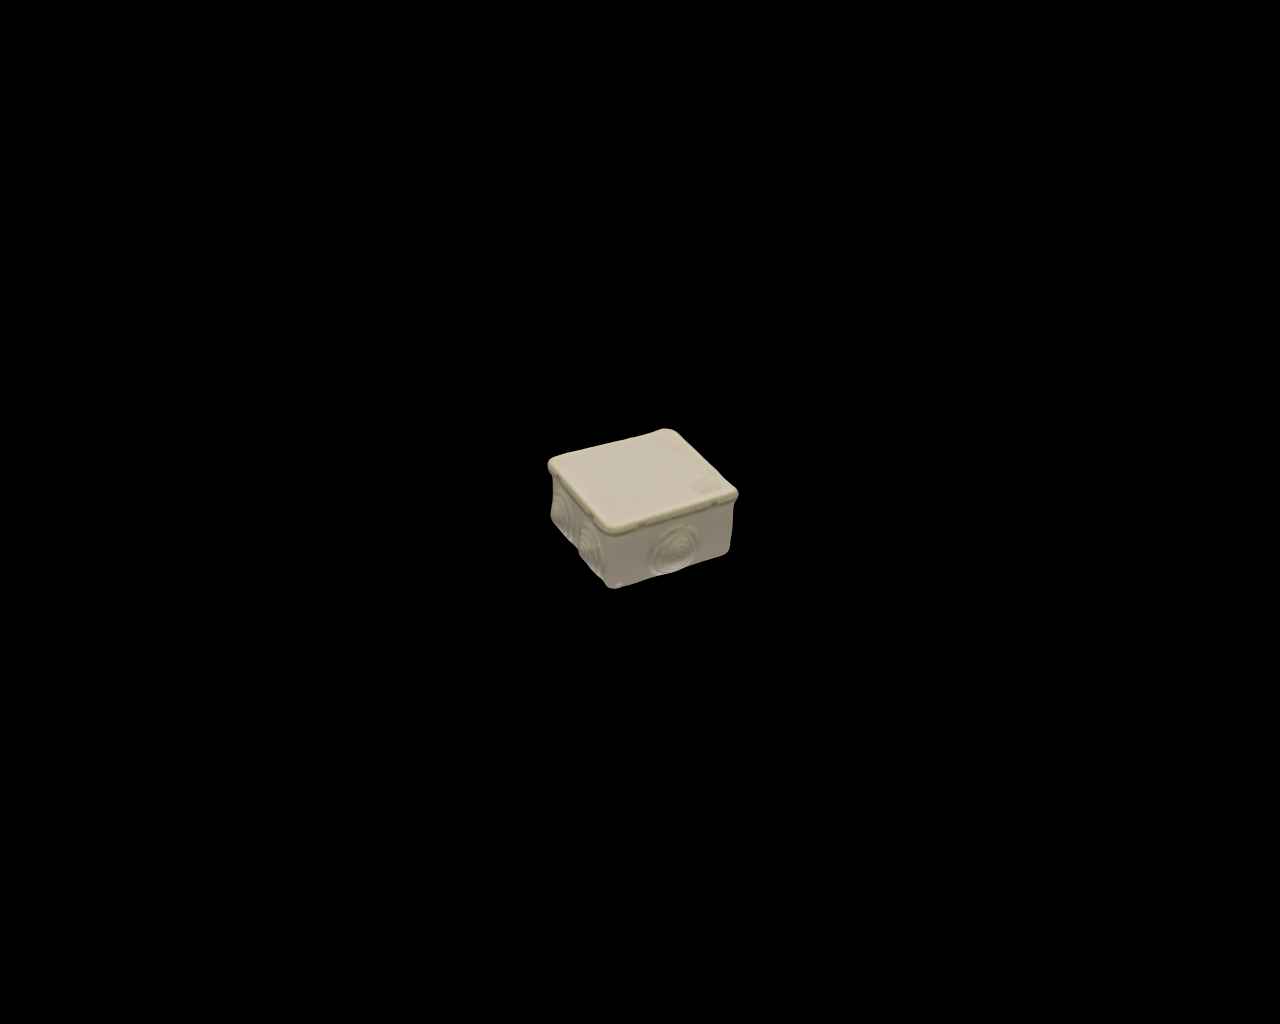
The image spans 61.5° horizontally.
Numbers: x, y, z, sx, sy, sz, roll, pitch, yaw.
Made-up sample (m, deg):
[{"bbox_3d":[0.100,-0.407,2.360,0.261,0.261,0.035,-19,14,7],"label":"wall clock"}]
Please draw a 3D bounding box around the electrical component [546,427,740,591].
[{"bbox_3d":[0.001,-0.003,0.650,0.100,0.048,0.100,-16,37,-22],"label":"electrical component"}]
